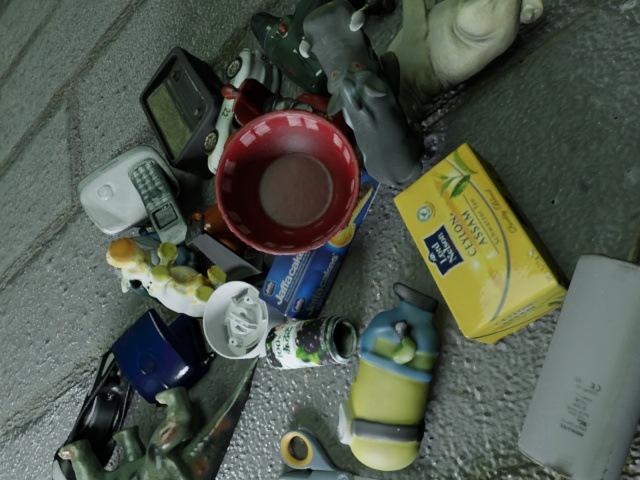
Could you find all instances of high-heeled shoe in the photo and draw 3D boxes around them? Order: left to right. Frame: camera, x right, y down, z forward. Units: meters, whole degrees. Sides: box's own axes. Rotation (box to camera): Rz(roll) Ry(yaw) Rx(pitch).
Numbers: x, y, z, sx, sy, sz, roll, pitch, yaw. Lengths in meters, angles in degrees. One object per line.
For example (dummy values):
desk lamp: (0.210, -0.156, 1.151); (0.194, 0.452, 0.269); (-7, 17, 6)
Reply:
high-heeled shoe: (-0.338, 0.288, 0.832); (0.145, 0.086, 0.249); (-38, 41, 38)

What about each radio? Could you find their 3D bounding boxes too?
radio: (-0.221, -0.222, 0.916); (0.131, 0.073, 0.230); (-49, 51, 18)

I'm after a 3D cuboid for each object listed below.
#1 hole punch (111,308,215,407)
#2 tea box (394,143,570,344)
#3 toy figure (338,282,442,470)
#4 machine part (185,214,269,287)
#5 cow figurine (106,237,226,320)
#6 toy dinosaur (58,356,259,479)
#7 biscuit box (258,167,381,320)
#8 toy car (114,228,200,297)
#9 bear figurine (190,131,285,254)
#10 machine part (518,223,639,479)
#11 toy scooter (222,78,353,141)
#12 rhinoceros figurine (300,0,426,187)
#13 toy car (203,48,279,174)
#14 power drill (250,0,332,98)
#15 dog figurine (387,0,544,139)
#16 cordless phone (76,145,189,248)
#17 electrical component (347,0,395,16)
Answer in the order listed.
hole punch: (-0.235, 0.171, 0.793); (0.142, 0.092, 0.116); (-41, 57, 20)
tea box: (0.155, 0.003, 0.523); (0.098, 0.068, 0.170); (-40, 55, 24)
toy figure: (0.076, 0.137, 0.540); (0.089, 0.082, 0.180); (19, 87, 45)
machine part: (-0.120, 0.024, 0.710); (0.084, 0.138, 0.039); (-11, 46, 40)
cow figurine: (-0.224, 0.057, 0.770); (0.098, 0.167, 0.068); (-56, 12, 48)
toy dinosaur: (-0.216, 0.321, 0.713); (0.405, 0.131, 0.192); (-33, 69, 23)
biscuit box: (-0.001, -0.002, 0.664); (0.063, 0.059, 0.202); (27, 95, 42)
toy car: (-0.271, 0.042, 0.855); (0.162, 0.103, 0.109); (16, 88, 44)
bear figurine: (-0.113, -0.044, 0.730); (0.196, 0.132, 0.120); (-38, 81, 18)
machine part: (0.220, 0.101, 0.427); (0.079, 0.079, 0.243); (19, 88, 43)
toy scooter: (-0.052, -0.167, 0.711); (0.184, 0.135, 0.075); (20, 88, 41)
rhinoceros figurine: (0.043, -0.139, 0.533); (0.073, 0.190, 0.112); (-15, 29, 26)
toy car: (-0.116, -0.190, 0.815); (0.056, 0.073, 0.201); (14, 86, 46)
power drill: (-0.025, -0.322, 0.735); (0.232, 0.086, 0.207); (58, 138, 30)
dog figurine: (0.138, -0.184, 0.595); (0.173, 0.121, 0.190); (18, 108, 36)
cordless phone: (-0.275, -0.040, 0.820); (0.147, 0.088, 0.184); (-31, 63, 0)
electrical component: (0.066, -0.339, 0.726); (0.078, 0.045, 0.102); (-55, 49, 15)
